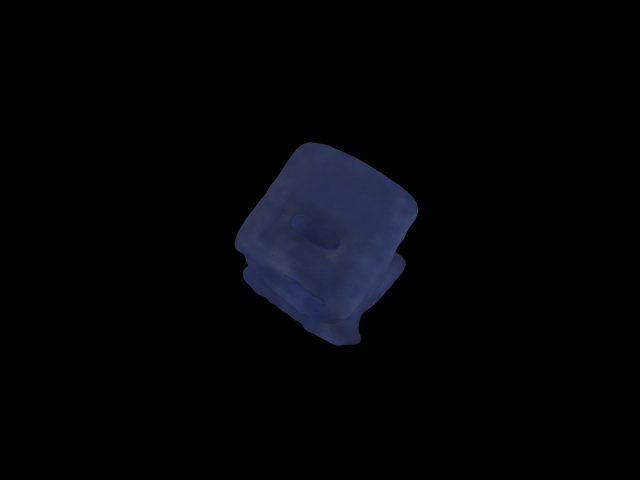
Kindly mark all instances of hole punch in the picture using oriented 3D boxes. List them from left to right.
[{"bbox_3d":[0.004,0.001,0.400,0.108,0.091,0.101,32,58,23],"label":"hole punch"}]
